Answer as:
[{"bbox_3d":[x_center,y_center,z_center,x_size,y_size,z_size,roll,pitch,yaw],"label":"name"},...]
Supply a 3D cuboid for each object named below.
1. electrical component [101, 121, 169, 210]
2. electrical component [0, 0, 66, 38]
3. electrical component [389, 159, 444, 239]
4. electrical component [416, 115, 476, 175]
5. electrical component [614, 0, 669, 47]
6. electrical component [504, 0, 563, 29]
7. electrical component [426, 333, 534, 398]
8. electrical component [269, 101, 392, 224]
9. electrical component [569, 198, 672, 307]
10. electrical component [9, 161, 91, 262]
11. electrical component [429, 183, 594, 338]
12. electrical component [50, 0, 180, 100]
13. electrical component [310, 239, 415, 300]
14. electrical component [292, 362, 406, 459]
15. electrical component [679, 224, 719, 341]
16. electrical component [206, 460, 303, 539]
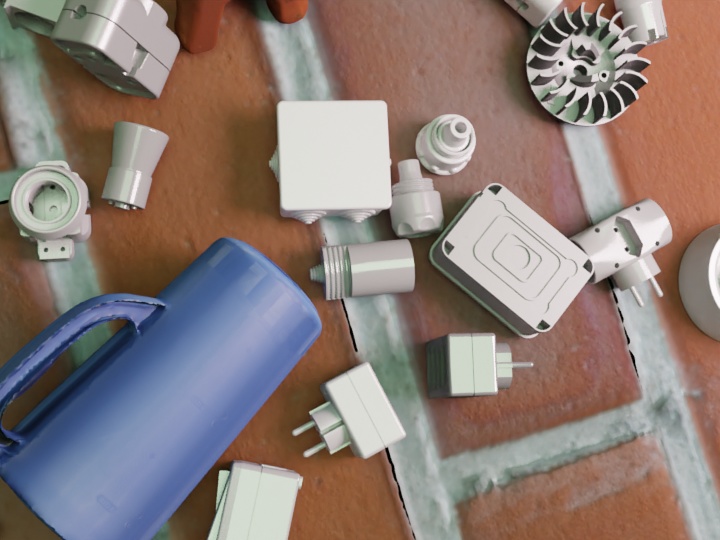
[{"bbox_3d":[-0.181,-0.080,0.854,0.044,0.044,0.065,14,85,-6],"label":"electrical component"},{"bbox_3d":[-0.249,-0.221,0.863,0.081,0.042,0.063,20,78,-6],"label":"electrical component"},{"bbox_3d":[0.044,-0.059,0.880,0.043,0.043,0.062,-8,82,-9],"label":"electrical component"},{"bbox_3d":[0.074,-0.107,0.881,0.048,0.062,0.048,2,79,-10],"label":"electrical component"},{"bbox_3d":[0.245,-0.219,0.933,0.040,0.040,0.046,-14,90,-10],"label":"electrical component"},{"bbox_3d":[0.163,-0.264,0.920,0.059,0.054,0.095,41,79,-1],"label":"electrical component"},{"bbox_3d":[0.098,0.076,0.848,0.076,0.083,0.047,-1,82,-8],"label":"electrical component"},{"bbox_3d":[-0.023,-0.088,0.872,0.100,0.048,0.099,-2,82,-8],"label":"electrical component"},{"bbox_3d":[0.225,-0.008,0.898,0.077,0.043,0.079,-27,86,-11],"label":"electrical component"},{"bbox_3d":[-0.239,-0.049,0.832,0.058,0.057,0.078,-3,83,-8],"label":"electrical component"},{"bbox_3d":[0.122,-0.006,0.876,0.113,0.057,0.078,39,79,-1],"label":"electrical component"},{"bbox_3d":[-0.187,-0.182,0.837,0.054,0.095,0.059,15,79,27],"label":"electrical component"},{"bbox_3d":[0.000,0.000,0.866,0.081,0.043,0.043,-5,83,-8],"label":"electrical component"},{"bbox_3d":[-0.015,0.119,0.845,0.077,0.047,0.065,-27,87,-11],"label":"electrical component"},{"bbox_3d":[0.331,0.008,0.902,0.108,0.060,0.108,1,82,-8],"label":"electrical component"},{"bbox_3d":[-0.085,0.195,0.817,0.061,0.061,0.096,12,81,-6],"label":"electrical component"}]
